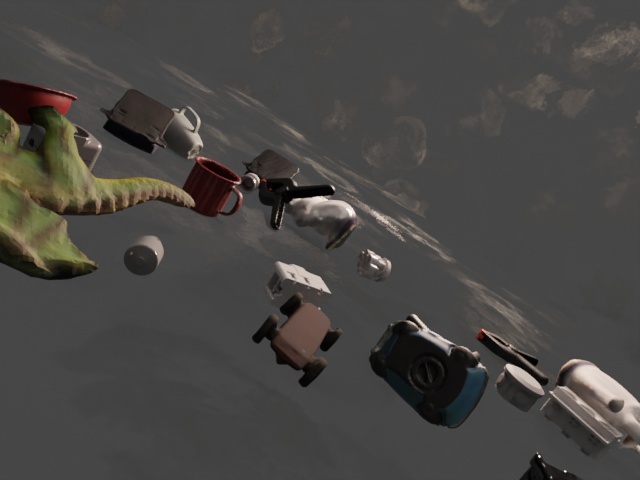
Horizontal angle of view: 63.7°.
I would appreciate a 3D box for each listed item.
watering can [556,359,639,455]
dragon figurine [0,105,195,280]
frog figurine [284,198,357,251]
[{"bbox_3d":[0.582,0.331,1.051,0.342,0.104,0.228,45,5,-35],"label":"watering can"},{"bbox_3d":[-0.300,-0.039,0.565,0.408,0.120,0.248,16,33,-37],"label":"dragon figurine"},{"bbox_3d":[0.004,-0.060,1.200,0.160,0.120,0.139,46,35,9],"label":"frog figurine"}]
